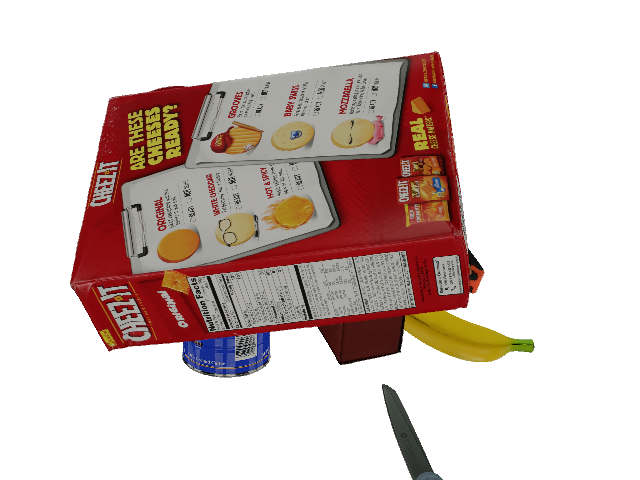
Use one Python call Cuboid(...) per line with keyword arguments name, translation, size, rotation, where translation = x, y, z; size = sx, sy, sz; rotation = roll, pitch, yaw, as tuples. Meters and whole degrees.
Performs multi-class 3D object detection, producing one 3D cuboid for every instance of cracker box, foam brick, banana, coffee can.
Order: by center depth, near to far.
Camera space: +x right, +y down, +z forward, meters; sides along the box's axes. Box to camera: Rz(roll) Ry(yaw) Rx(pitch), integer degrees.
Cuboid(name="cracker box", translation=(-0.025, -0.025, 0.634), size=(0.214, 0.164, 0.072), rotation=(-8, -45, 8))
Cuboid(name="foam brick", translation=(0.026, 0.049, 0.816), size=(0.053, 0.051, 0.078), rotation=(-10, 34, -20))
Cuboid(name="banana", translation=(0.108, 0.075, 1.029), size=(0.069, 0.037, 0.198), rotation=(2, 19, -44))
Cuboid(name="coffee can", translation=(-0.106, 0.069, 1.207), size=(0.103, 0.140, 0.103), rotation=(2, 22, -1))

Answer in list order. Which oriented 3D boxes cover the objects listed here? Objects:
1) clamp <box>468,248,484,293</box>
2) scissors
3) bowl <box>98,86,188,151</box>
Cuboid(name="clamp", translation=(0.094, -0.001, 1.254), size=(0.210, 0.036, 0.164), rotation=(38, 43, 27))
Cuboid(name="scissors", translation=(0.083, 0.151, 0.611), size=(0.096, 0.016, 0.201), rotation=(6, 32, 0))
Cuboid(name="bowl", translation=(-0.135, -0.088, 0.951), size=(0.162, 0.162, 0.055), rotation=(0, -44, 18))
